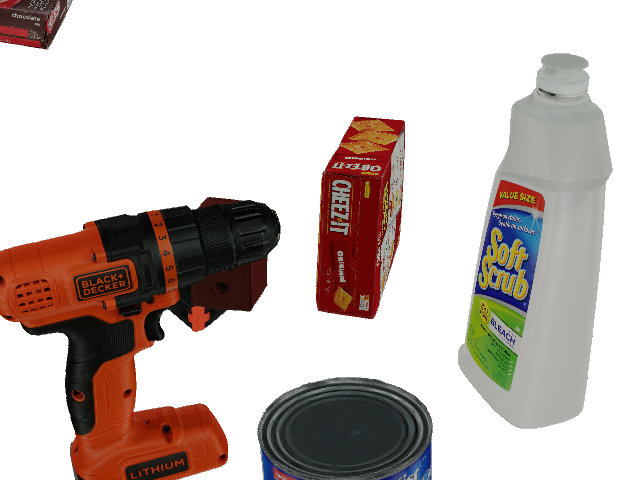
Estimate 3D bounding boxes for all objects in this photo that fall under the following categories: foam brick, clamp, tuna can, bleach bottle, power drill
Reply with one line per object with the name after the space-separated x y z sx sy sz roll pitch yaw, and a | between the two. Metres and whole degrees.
-0.075 0.011 0.872 0.053 0.078 0.051 5 22 13 | foam brick
-0.114 0.031 1.090 0.120 0.039 0.171 -11 35 -9 | clamp
0.013 0.105 0.527 0.086 0.034 0.086 -3 25 1 | tuna can
0.143 -0.002 0.705 0.068 0.251 0.103 -11 31 -18 | bleach bottle
-0.108 0.069 0.700 0.184 0.188 0.057 -12 27 -13 | power drill

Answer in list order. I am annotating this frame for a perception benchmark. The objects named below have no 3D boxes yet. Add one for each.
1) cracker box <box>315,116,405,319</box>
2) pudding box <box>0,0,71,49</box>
0.047 -0.033 1.204 0.072 0.164 0.213 6 23 10 | cracker box
-0.254 -0.202 0.873 0.090 0.039 0.113 9 36 -4 | pudding box
